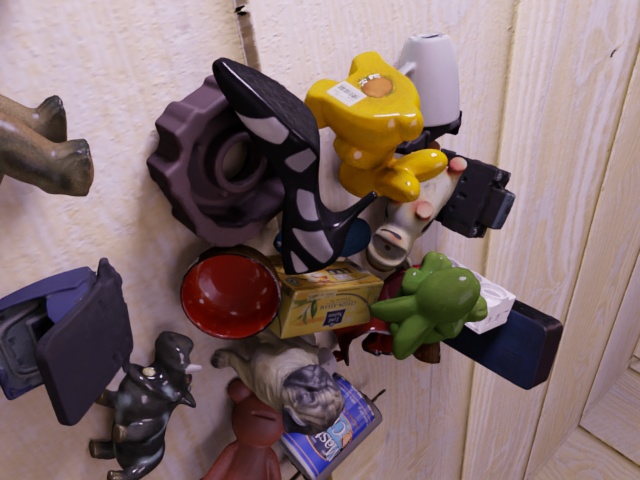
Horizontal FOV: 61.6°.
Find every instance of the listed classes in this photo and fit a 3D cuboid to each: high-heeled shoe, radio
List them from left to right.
[{"bbox_3d":[-0.050,-0.058,0.542,0.145,0.086,0.248,-36,125,21],"label":"high-heeled shoe"},{"bbox_3d":[0.327,0.167,1.018,0.073,0.230,0.131,-5,114,-45],"label":"radio"}]

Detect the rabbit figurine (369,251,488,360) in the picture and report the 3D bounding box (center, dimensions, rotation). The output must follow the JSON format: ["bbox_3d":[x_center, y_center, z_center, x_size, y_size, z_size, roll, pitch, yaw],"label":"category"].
[{"bbox_3d":[0.145,0.078,0.717,0.159,0.121,0.170,-28,166,-9],"label":"rabbit figurine"}]

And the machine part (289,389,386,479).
[{"bbox_3d":[0.028,0.348,0.951,0.243,0.079,0.079,-39,137,-22],"label":"machine part"}]

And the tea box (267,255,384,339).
[{"bbox_3d":[-0.009,0.068,0.709,0.169,0.098,0.068,-1,115,-44],"label":"tea box"}]

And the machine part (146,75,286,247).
[{"bbox_3d":[-0.090,-0.084,0.558,0.179,0.056,0.179,-25,130,-34],"label":"machine part"}]

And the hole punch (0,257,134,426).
[{"bbox_3d":[-0.245,0.093,0.509,0.116,0.092,0.142,-57,151,-54],"label":"hole punch"}]

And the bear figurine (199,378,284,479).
[{"bbox_3d":[-0.106,0.303,0.777,0.120,0.132,0.196,13,74,-15],"label":"bear figurine"}]

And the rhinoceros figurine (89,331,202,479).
[{"bbox_3d":[-0.197,0.196,0.622,0.112,0.073,0.190,3,114,-45],"label":"rhinoceros figurine"}]

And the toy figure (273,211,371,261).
[{"bbox_3d":[0.000,-0.001,0.703,0.154,0.064,0.058,-6,157,-38],"label":"toy figure"}]

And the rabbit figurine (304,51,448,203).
[{"bbox_3d":[0.071,-0.113,0.649,0.122,0.162,0.173,-46,159,-31],"label":"rabbit figurine"}]

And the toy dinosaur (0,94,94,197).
[{"bbox_3d":[-0.266,-0.071,0.356,0.198,0.105,0.470,-12,115,-32],"label":"toy dinosaur"}]

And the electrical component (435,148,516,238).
[{"bbox_3d":[0.231,-0.068,0.832,0.058,0.134,0.114,-3,116,-48],"label":"electrical component"}]

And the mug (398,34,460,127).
[{"bbox_3d":[0.129,-0.205,0.688,0.109,0.081,0.107,-21,120,-29],"label":"mug"}]

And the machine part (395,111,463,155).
[{"bbox_3d":[0.140,-0.145,0.735,0.139,0.084,0.039,-28,113,-32],"label":"machine part"}]

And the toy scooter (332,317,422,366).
[{"bbox_3d":[0.081,0.150,0.849,0.184,0.075,0.135,9,126,-12],"label":"toy scooter"}]

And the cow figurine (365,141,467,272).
[{"bbox_3d":[0.128,-0.036,0.783,0.195,0.086,0.127,-54,165,-22],"label":"cow figurine"}]

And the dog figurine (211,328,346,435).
[{"bbox_3d":[-0.022,0.178,0.696,0.172,0.191,0.121,5,112,-49],"label":"dog figurine"}]
